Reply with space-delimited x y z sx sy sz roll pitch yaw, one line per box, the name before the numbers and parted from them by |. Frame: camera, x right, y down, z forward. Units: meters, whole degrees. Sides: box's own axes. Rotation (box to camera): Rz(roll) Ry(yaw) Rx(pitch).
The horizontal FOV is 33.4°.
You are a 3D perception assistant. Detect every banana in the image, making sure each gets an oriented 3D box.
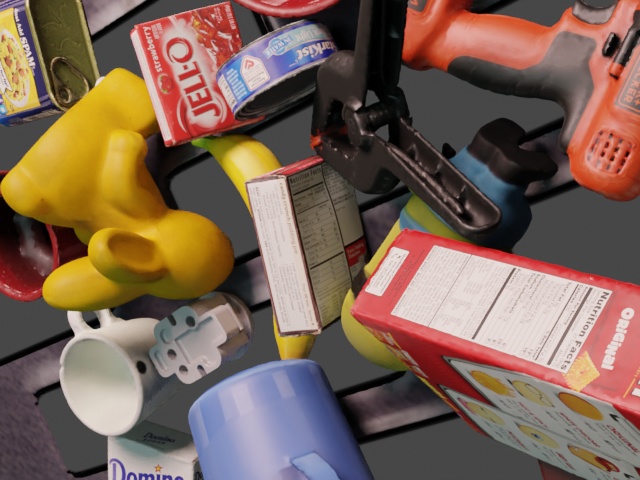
banana | -0.034 0.001 0.798 0.070 0.037 0.198 -19 92 55

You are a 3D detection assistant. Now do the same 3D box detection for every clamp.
clamp | 0.034 -0.085 0.648 0.210 0.036 0.164 14 123 70

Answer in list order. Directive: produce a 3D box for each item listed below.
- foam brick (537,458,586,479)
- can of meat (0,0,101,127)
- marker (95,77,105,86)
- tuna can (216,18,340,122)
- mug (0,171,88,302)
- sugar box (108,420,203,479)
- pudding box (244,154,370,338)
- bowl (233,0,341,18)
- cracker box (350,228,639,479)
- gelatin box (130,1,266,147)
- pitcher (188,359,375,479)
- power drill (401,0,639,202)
foam brick | 0.178 0.147 0.702 0.053 0.051 0.078 -13 98 31
can of meat | -0.231 -0.146 0.858 0.084 0.057 0.102 -9 99 34
marker | -0.122 -0.111 0.824 0.121 0.020 0.020 11 109 28
tuna can | -0.027 -0.116 0.727 0.086 0.086 0.034 -29 86 33
mug | -0.230 -0.013 0.879 0.117 0.081 0.093 44 121 13
sugar box | -0.137 0.250 0.921 0.093 0.048 0.176 11 110 28
pudding box | -0.005 0.001 0.745 0.039 0.089 0.113 -9 100 32
bowl | -0.012 -0.230 0.703 0.162 0.055 0.162 9 108 28
cracker box | 0.145 0.078 0.589 0.214 0.072 0.164 15 158 47
gelatin box | -0.088 -0.119 0.769 0.030 0.073 0.089 -1 107 71
pitcher | -0.005 0.207 0.746 0.149 0.144 0.243 -33 67 24
power drill | 0.142 -0.138 0.627 0.188 0.057 0.184 28 100 26
